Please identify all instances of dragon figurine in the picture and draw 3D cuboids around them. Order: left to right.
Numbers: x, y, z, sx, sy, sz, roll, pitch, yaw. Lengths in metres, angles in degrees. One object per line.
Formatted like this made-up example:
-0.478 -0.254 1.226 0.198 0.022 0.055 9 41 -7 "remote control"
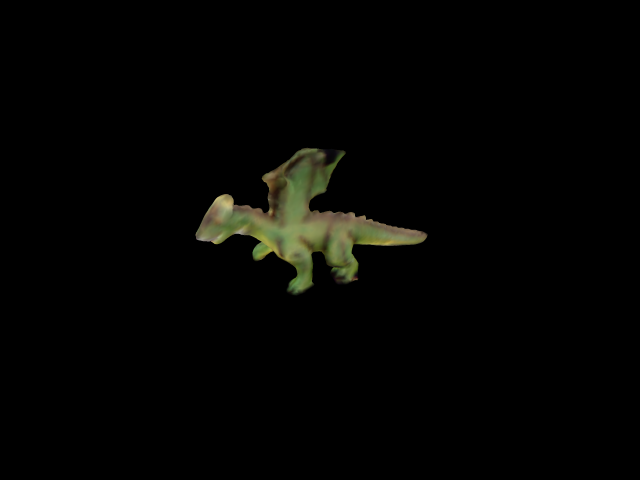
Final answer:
0.003 -0.043 0.850 0.412 0.237 0.125 -14 45 -15 "dragon figurine"
